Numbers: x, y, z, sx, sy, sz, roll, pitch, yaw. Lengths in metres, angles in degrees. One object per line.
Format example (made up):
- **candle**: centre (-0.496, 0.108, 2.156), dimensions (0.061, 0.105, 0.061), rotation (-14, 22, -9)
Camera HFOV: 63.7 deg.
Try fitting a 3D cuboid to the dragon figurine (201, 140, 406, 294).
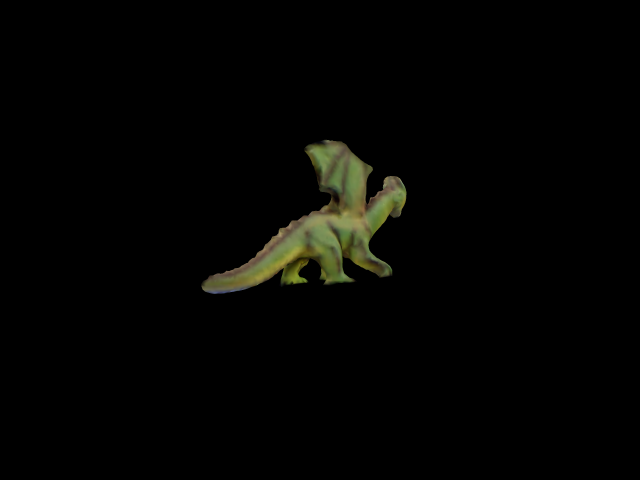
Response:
- **dragon figurine**: centre (0.003, -0.043, 0.850), dimensions (0.411, 0.243, 0.122), rotation (-2, 1, -37)
